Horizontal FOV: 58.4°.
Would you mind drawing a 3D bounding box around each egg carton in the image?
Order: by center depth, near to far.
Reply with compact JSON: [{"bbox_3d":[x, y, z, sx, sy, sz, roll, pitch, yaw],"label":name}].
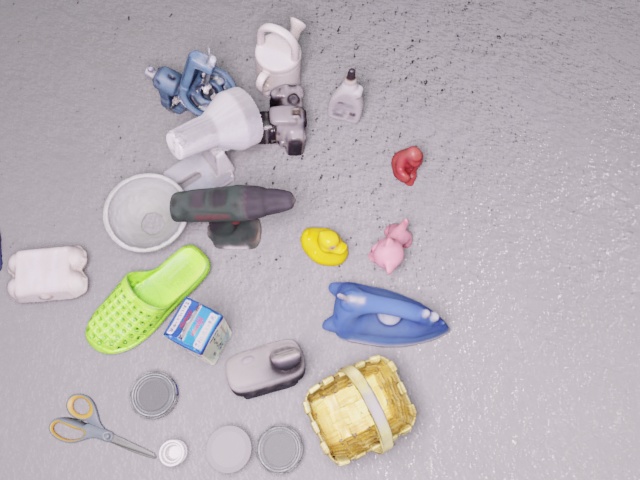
[{"bbox_3d":[-0.525,0.067,1.109,0.150,0.069,0.107,-7,73,-6],"label":"egg carton"}]

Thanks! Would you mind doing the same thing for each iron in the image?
[{"bbox_3d":[0.140,0.140,1.099,0.258,0.141,0.119,9,72,-1],"label":"iron"}]

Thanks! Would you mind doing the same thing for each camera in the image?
[{"bbox_3d":[-0.099,-0.262,1.231,0.137,0.101,0.143,-4,72,-5],"label":"camera"}]

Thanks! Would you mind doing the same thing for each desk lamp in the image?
[{"bbox_3d":[-0.216,-0.185,1.138,0.203,0.213,0.118,-36,78,-14],"label":"desk lamp"}]

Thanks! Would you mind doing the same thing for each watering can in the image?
[{"bbox_3d":[-0.088,-0.401,1.228,0.101,0.194,0.173,7,72,-2],"label":"watering can"}]

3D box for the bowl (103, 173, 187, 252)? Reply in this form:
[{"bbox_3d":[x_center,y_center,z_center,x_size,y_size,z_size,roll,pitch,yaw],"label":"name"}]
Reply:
[{"bbox_3d":[-0.344,-0.046,1.156,0.167,0.075,0.167,1,72,-4],"label":"bowl"}]

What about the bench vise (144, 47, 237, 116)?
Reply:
[{"bbox_3d":[-0.266,-0.317,1.173,0.207,0.220,0.121,4,72,-3],"label":"bench vise"}]

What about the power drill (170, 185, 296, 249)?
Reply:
[{"bbox_3d":[-0.163,-0.047,1.100,0.229,0.208,0.075,0,72,-4],"label":"power drill"}]

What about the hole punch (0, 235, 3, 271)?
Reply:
[{"bbox_3d":[-0.678,0.012,1.103,0.101,0.091,0.108,-12,73,-8],"label":"hole punch"}]

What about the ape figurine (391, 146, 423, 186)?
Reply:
[{"bbox_3d":[0.193,-0.169,1.228,0.078,0.092,0.076,-34,77,-14],"label":"ape figurine"}]

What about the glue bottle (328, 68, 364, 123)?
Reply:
[{"bbox_3d":[0.060,-0.312,1.222,0.078,0.173,0.037,15,72,1],"label":"glue bottle"}]

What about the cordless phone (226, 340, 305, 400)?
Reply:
[{"bbox_3d":[-0.098,0.226,1.029,0.148,0.185,0.094,-18,74,-10],"label":"cordless phone"}]

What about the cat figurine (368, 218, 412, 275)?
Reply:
[{"bbox_3d":[0.145,0.012,1.153,0.067,0.118,0.128,30,73,6],"label":"cat figurine"}]

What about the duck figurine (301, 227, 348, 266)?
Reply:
[{"bbox_3d":[0.011,0.004,1.162,0.104,0.086,0.077,29,72,5],"label":"duck figurine"}]
